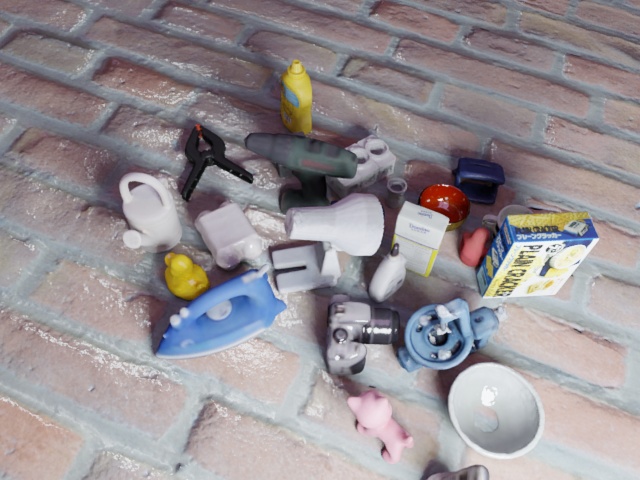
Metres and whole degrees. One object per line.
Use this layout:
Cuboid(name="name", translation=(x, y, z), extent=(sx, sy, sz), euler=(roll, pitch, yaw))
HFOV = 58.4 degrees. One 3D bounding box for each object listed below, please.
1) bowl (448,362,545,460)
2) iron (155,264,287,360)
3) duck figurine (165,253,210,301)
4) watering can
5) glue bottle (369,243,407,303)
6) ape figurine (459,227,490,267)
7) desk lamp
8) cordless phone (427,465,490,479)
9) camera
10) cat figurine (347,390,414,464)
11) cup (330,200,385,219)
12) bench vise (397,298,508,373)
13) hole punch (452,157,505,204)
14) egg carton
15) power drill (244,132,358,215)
Cuboid(name="bowl", translation=(0.300, 0.307, 1.006), extent=(0.167, 0.075, 0.167), euler=(1, 57, -2))
Cuboid(name="iron", translation=(-0.194, 0.130, 1.058), extent=(0.259, 0.141, 0.118), euler=(-27, 62, -19))
Cuboid(name="duck figurine", translation=(-0.266, 0.065, 1.130), extent=(0.104, 0.086, 0.078), euler=(36, 62, 19))
Cuboid(name="watering can", translation=(-0.340, -0.059, 1.144), extent=(0.101, 0.194, 0.172), euler=(-9, 57, -8))
Cuboid(name="glue bottle", translation=(0.137, 0.056, 1.104), extent=(0.078, 0.173, 0.037), euler=(-34, 64, -22))
Cuboid(name="ape figurine", translation=(0.329, 0.008, 1.193), extent=(0.076, 0.092, 0.077), euler=(-30, 63, -20))
Cuboid(name="desk lamp", translation=(0.010, 0.004, 1.108), extent=(0.203, 0.213, 0.118), euler=(-9, 57, -9))
Cuboid(name="cordless phone", translation=(0.209, 0.418, 0.863), extent=(0.094, 0.185, 0.147), euler=(8, 57, 3))
Cuboid(name="camera", translation=(0.080, 0.171, 1.069), extent=(0.137, 0.101, 0.143), euler=(3, 57, -1))
Cuboid(name="cat figurine", translation=(0.105, 0.306, 0.971), extent=(0.127, 0.118, 0.067), euler=(39, 63, 21))
Cuboid(name="cup", translation=(0.074, -0.037, 1.209), extent=(0.117, 0.095, 0.092), euler=(20, 58, 10))
Cuboid(name="bench vise", translation=(0.240, 0.143, 1.024), extent=(0.208, 0.220, 0.121), euler=(-34, 64, -22))
Cuboid(name="hole punch", translation=(0.359, -0.148, 1.298), extent=(0.108, 0.091, 0.101), euler=(11, 57, 5))
Cuboid(name="egg carton", translation=(-0.189, -0.010, 1.194), extent=(0.107, 0.069, 0.150), euler=(-26, 62, -19))
Cuboid(name="power drill", translation=(-0.039, -0.137, 1.201), extent=(0.229, 0.208, 0.075), euler=(4, 57, 0))
